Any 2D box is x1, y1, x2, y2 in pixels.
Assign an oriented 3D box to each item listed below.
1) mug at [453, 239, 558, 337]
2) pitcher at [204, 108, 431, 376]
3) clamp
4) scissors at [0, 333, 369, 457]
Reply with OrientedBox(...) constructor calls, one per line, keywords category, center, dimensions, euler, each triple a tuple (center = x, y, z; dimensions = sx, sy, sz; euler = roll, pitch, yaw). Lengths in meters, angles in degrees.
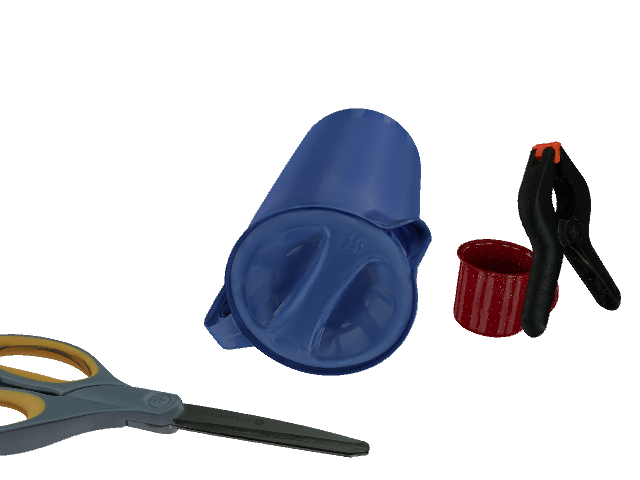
OrientedBox(category="mug", center=(0.204, 0.056, 1.182), dimensions=(0.117, 0.081, 0.093), euler=(7, 25, 4))
OrientedBox(category="pitcher", center=(0.007, -0.009, 0.827), dimensions=(0.149, 0.145, 0.242), euler=(12, 27, 3))
OrientedBox(category="clamp", center=(0.208, 0.001, 0.954), dimensions=(0.120, 0.171, 0.039), euler=(-25, 9, -39))
OrientedBox(category="scissors", center=(-0.089, 0.083, 0.472), dimensions=(0.202, 0.016, 0.096), euler=(15, 27, 26))
